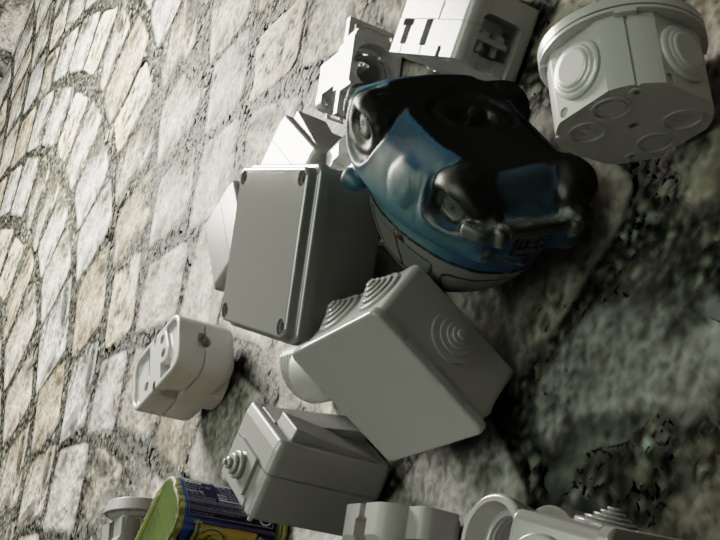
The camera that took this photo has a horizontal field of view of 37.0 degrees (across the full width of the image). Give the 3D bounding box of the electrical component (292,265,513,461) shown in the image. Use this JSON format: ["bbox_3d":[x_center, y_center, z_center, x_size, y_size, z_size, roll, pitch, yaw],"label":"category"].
[{"bbox_3d":[0.024,0.052,0.600,0.100,0.099,0.048,-30,15,51],"label":"electrical component"}]

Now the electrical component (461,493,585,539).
[{"bbox_3d":[0.081,0.130,0.497,0.045,0.055,0.045,-37,44,47],"label":"electrical component"}]

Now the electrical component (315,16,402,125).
[{"bbox_3d":[-0.002,-0.143,0.812,0.064,0.042,0.081,-25,53,58],"label":"electrical component"}]

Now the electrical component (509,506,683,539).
[{"bbox_3d":[0.095,0.144,0.422,0.048,0.100,0.099,5,78,48],"label":"electrical component"}]

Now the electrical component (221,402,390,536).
[{"bbox_3d":[-0.039,0.120,0.670,0.061,0.096,0.062,-67,28,8],"label":"electrical component"}]

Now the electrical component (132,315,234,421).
[{"bbox_3d":[-0.149,0.086,0.922,0.095,0.059,0.053,-45,38,40],"label":"electrical component"}]

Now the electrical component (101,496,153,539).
[{"bbox_3d":[-0.193,0.228,0.923,0.078,0.058,0.057,-33,50,50],"label":"electrical component"}]

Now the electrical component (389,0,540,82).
[{"bbox_3d":[0.067,-0.156,0.688,0.089,0.050,0.055,27,99,61],"label":"electrical component"}]

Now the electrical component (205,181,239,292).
[{"bbox_3d":[-0.080,-0.020,0.857,0.061,0.062,0.096,-54,33,30],"label":"electrical component"}]

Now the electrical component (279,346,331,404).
[{"bbox_3d":[-0.025,0.068,0.731,0.081,0.043,0.043,-21,57,55],"label":"electrical component"}]

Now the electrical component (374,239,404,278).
[{"bbox_3d":[0.000,0.000,0.724,0.055,0.045,0.045,11,84,62],"label":"electrical component"}]

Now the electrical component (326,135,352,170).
[{"bbox_3d":[0.014,-0.070,0.727,0.057,0.058,0.078,-38,43,50],"label":"electrical component"}]

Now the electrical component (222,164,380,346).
[{"bbox_3d":[-0.038,-0.010,0.685,0.109,0.056,0.108,9,91,61],"label":"electrical component"}]

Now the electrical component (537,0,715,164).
[{"bbox_3d":[0.128,-0.090,0.515,0.080,0.080,0.051,-33,52,49],"label":"electrical component"}]

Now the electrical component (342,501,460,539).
[{"bbox_3d":[0.020,0.161,0.587,0.078,0.058,0.057,-22,53,55],"label":"electrical component"}]

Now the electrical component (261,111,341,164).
[{"bbox_3d":[-0.027,-0.070,0.792,0.061,0.062,0.096,-63,30,16],"label":"electrical component"}]
